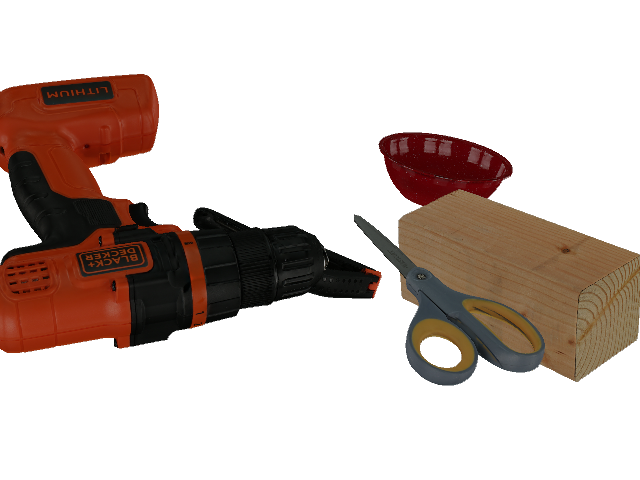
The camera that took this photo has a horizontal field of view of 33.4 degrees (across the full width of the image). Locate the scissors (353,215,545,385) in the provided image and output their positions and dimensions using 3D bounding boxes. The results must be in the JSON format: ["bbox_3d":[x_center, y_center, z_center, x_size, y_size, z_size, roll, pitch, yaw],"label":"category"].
[{"bbox_3d":[0.060,0.039,0.728,0.096,0.016,0.202,-26,41,-34],"label":"scissors"}]

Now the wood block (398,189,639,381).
[{"bbox_3d":[0.175,0.033,0.966,0.090,0.090,0.206,-25,34,-34],"label":"wood block"}]

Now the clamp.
[{"bbox_3d":[-0.038,0.025,1.110,0.210,0.036,0.164,17,18,-6],"label":"clamp"}]

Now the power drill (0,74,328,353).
[{"bbox_3d":[-0.107,-0.022,0.608,0.184,0.057,0.188,-8,43,-20],"label":"power drill"}]

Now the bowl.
[{"bbox_3d":[0.144,-0.077,1.274,0.162,0.055,0.162,8,24,-4],"label":"bowl"}]
